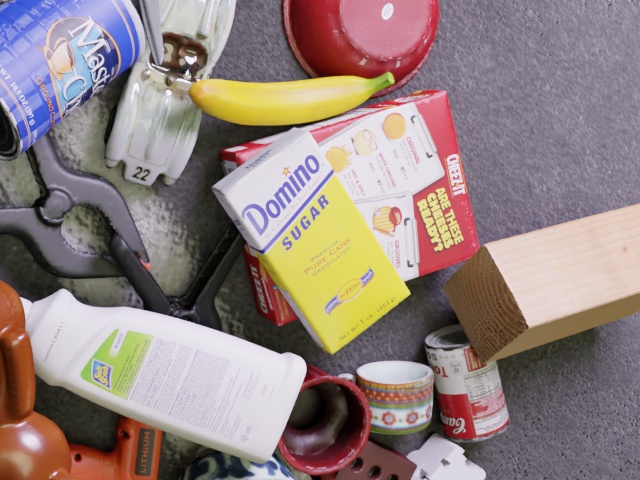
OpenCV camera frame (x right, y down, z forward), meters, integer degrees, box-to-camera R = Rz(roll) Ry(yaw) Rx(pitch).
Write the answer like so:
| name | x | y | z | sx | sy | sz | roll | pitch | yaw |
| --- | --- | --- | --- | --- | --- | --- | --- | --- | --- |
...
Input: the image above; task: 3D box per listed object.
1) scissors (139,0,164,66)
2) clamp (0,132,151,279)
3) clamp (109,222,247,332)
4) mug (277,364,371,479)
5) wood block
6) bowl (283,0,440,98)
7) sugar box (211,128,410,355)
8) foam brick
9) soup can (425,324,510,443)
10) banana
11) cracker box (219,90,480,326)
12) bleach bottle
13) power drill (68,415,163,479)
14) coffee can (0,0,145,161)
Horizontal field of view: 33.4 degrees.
| name | x | y | z | sx | sy | sz | roll | pitch | yaw |
| --- | --- | --- | --- | --- | --- | --- | --- | --- | --- |
| scissors | -0.133 | -0.248 | 0.888 | 0.096 | 0.016 | 0.202 | -23 | 83 | -17 |
| clamp | -0.239 | -0.023 | 0.905 | 0.210 | 0.036 | 0.164 | 44 | 73 | -23 |
| clamp | -0.133 | 0.060 | 0.941 | 0.120 | 0.039 | 0.171 | 5 | 109 | -18 |
| mug | -0.008 | 0.175 | 1.002 | 0.093 | 0.082 | 0.117 | -16 | 103 | -19 |
| wood block | 0.238 | 0.040 | 1.040 | 0.205 | 0.091 | 0.090 | -14 | 67 | -29 |
| bowl | 0.050 | -0.211 | 0.983 | 0.161 | 0.055 | 0.162 | -3 | 100 | -21 |
| sugar box | -0.006 | 0.001 | 0.918 | 0.093 | 0.048 | 0.176 | -38 | 112 | -11 |
| foam brick | 0.044 | 0.221 | 1.046 | 0.078 | 0.051 | 0.053 | 29 | 87 | -22 |
| soup can | 0.147 | 0.141 | 1.065 | 0.068 | 0.069 | 0.102 | -18 | 103 | -18 |
| banana | -0.033 | -0.128 | 0.940 | 0.197 | 0.070 | 0.037 | -10 | 68 | -29 |
| cracker box | 0.028 | -0.033 | 0.992 | 0.213 | 0.072 | 0.164 | -19 | 105 | -19 |
| bleach bottle | -0.144 | 0.100 | 0.897 | 0.250 | 0.068 | 0.102 | 25 | 81 | -13 |
| power drill | -0.233 | 0.162 | 0.929 | 0.187 | 0.057 | 0.184 | 5 | 96 | -20 |
| coffee can | -0.222 | -0.144 | 0.836 | 0.140 | 0.103 | 0.102 | -46 | 112 | -30 |
